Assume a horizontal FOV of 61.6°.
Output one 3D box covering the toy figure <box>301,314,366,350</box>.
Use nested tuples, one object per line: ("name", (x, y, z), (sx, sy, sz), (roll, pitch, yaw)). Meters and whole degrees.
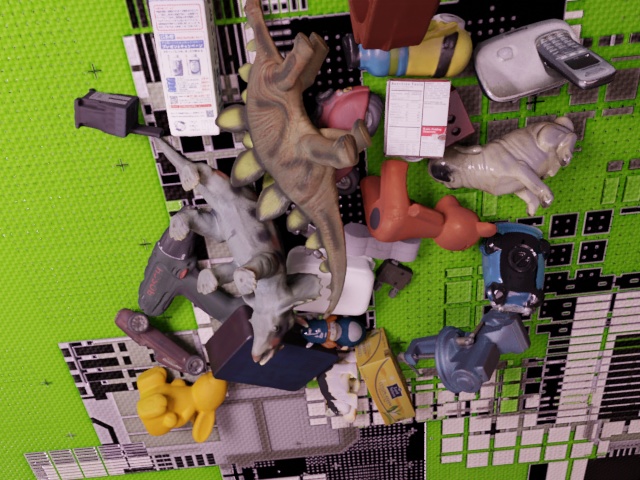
("toy figure", (0.027, 0.167, 0.990), (0.058, 0.064, 0.154), (-40, 150, 26))

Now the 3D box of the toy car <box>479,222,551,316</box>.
("toy car", (0.336, 0.056, 0.945), (0.109, 0.161, 0.103), (5, 163, 2))

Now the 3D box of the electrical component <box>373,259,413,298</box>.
("electrical component", (0.139, 0.064, 0.992), (0.063, 0.021, 0.094), (24, 115, -15))

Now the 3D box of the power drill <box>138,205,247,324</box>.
("power drill", (-0.204, 0.070, 0.949), (0.207, 0.086, 0.232), (30, 116, -22))

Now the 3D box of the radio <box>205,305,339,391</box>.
("radio", (-0.087, 0.205, 0.986), (0.229, 0.073, 0.131), (25, 120, -42))

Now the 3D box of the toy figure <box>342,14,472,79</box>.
("toy figure", (0.126, -0.272, 0.771), (0.180, 0.082, 0.089), (-10, 131, -2))

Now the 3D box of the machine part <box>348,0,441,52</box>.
("machine part", (0.085, -0.349, 0.637), (0.087, 0.201, 0.201), (-6, 164, -4))

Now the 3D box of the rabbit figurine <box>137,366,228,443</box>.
("rabbit figurine", (-0.263, 0.327, 1.074), (0.173, 0.122, 0.162), (-21, 113, -12))

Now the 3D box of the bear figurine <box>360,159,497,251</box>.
("bear figurine", (0.176, -0.049, 0.868), (0.196, 0.120, 0.132), (0, 77, -18))

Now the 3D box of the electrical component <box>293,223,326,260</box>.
("electrical component", (-0.002, -0.003, 0.910), (0.078, 0.102, 0.045), (28, 110, 8))

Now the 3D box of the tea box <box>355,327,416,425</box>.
("tea box", (0.127, 0.270, 1.065), (0.068, 0.098, 0.169), (-19, 117, 8))

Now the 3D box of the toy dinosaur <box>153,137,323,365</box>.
("toy dinosaur", (-0.124, -0.011, 0.861), (0.131, 0.192, 0.405), (-30, 76, 29))

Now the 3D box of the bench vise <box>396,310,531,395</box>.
("bench vise", (0.256, 0.197, 1.008), (0.241, 0.224, 0.128), (-16, 119, 41))

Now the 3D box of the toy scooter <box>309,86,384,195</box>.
("toy scooter", (0.013, -0.160, 0.833), (0.135, 0.075, 0.183), (15, 121, -6))

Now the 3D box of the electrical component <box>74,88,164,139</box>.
("electrical component", (-0.296, -0.185, 0.803), (0.119, 0.075, 0.047), (10, 119, -4))

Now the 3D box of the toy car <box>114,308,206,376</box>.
("toy car", (-0.299, 0.198, 1.008), (0.202, 0.053, 0.089), (46, 151, -24))

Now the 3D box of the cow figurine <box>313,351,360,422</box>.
("cow figurine", (0.033, 0.305, 1.097), (0.098, 0.068, 0.167), (0, 116, 4))

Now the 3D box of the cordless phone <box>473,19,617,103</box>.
("cordless phone", (0.305, -0.229, 0.742), (0.147, 0.184, 0.088), (-16, 123, 6))

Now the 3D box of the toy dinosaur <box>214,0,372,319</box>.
("toy dinosaur", (-0.030, -0.119, 0.766), (0.199, 0.105, 0.471), (-21, 90, 30))

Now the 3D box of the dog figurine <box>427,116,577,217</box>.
("dog figurine", (0.285, -0.142, 0.851), (0.191, 0.121, 0.172), (25, 75, 8))
